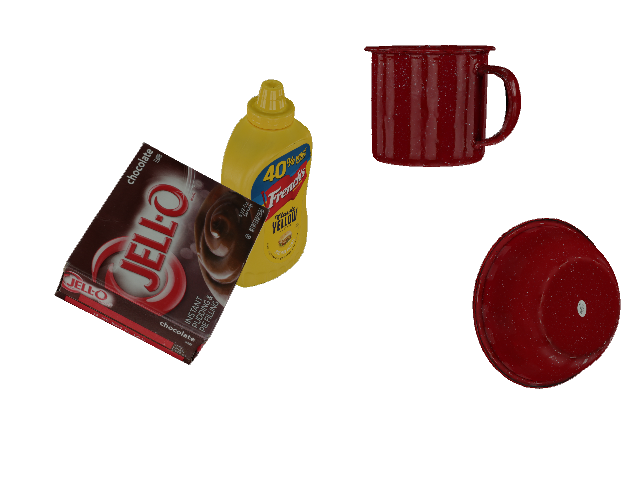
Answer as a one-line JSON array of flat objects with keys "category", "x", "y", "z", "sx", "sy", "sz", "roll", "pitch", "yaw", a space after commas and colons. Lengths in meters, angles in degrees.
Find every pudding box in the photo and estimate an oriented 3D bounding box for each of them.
[{"category": "pudding box", "x": -0.092, "y": 0.006, "z": 0.636, "sx": 0.090, "sy": 0.113, "sz": 0.039, "roll": 29, "pitch": -45, "yaw": -7}]

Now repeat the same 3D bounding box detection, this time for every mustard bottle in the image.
[{"category": "mustard bottle", "x": -0.048, "y": -0.055, "z": 0.952, "sx": 0.058, "sy": 0.192, "sz": 0.096, "roll": 31, "pitch": 44, "yaw": 30}]

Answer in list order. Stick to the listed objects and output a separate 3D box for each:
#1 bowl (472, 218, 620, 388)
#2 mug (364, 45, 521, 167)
[{"category": "bowl", "x": 0.222, "y": 0.060, "z": 0.983, "sx": 0.161, "sy": 0.162, "sz": 0.055, "roll": 0, "pitch": 2, "yaw": -26}, {"category": "mug", "x": 0.087, "y": -0.096, "z": 0.756, "sx": 0.117, "sy": 0.081, "sz": 0.093, "roll": 7, "pitch": 14, "yaw": 33}]
